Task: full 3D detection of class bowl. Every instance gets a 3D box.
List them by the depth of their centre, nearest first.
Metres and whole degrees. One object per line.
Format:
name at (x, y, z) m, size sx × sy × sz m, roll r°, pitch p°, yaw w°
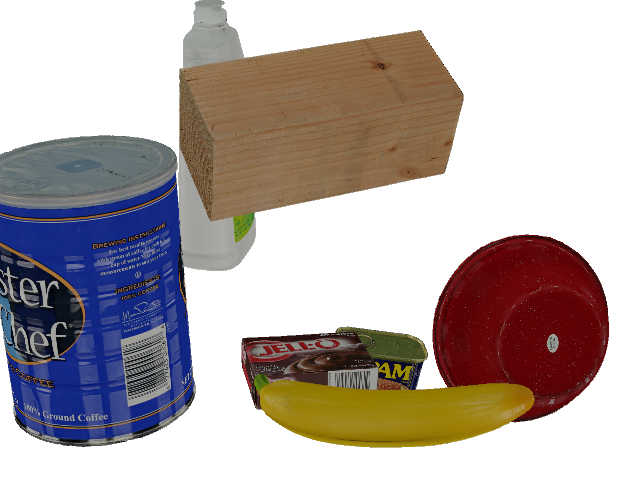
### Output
bowl at (0.177, 0.078, 0.875) m, size 0.162 × 0.162 × 0.055 m, roll 0°, pitch 7°, yaw -15°

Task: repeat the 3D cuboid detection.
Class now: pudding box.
pudding box at (-0.011, 0.116, 0.970) m, size 0.113 × 0.039 × 0.090 m, roll 0°, pitch 17°, yaw -12°

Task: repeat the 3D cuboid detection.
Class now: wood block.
wood block at (-0.002, -0.095, 0.859) m, size 0.205 × 0.091 × 0.090 m, roll -12°, pitch -39°, yaw -17°

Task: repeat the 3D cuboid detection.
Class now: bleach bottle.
bleach bottle at (-0.104, -0.104, 1.035) m, size 0.068 × 0.251 × 0.102 m, roll 6°, pitch 26°, yaw 13°

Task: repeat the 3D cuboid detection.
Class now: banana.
banana at (0.041, 0.110, 0.713) m, size 0.198 × 0.037 × 0.069 m, roll 3°, pitch 30°, yaw 14°

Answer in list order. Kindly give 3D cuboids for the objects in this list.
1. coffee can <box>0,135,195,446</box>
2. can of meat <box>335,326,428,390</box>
coffee can at (-0.123, 0.024, 0.578) m, size 0.103 × 0.140 × 0.103 m, roll -2°, pitch 22°, yaw 1°
can of meat at (0.059, 0.149, 1.183) m, size 0.102 × 0.084 × 0.057 m, roll 8°, pitch 23°, yaw -10°
